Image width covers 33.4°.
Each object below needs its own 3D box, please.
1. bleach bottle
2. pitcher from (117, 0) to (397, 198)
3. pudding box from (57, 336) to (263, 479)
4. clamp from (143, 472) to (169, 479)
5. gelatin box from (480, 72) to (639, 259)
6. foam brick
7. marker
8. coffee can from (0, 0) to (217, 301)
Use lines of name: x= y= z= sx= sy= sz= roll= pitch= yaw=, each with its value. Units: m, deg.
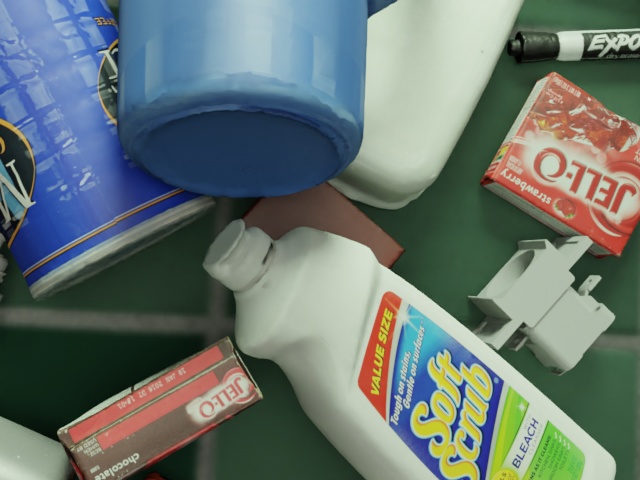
bleach bottle: x=0.040 y=0.082 z=0.534 sx=0.250 sy=0.068 sz=0.102 roll=40 pitch=70 yaw=-23
pitcher: x=-0.024 y=-0.148 z=0.506 sx=0.144 sy=0.149 sz=0.243 roll=18 pitch=62 yaw=-39
pudding box: x=-0.078 y=0.086 z=0.531 sx=0.090 sy=0.113 sz=0.039 roll=-28 pitch=88 yaw=-9
clamp: x=-0.064 y=0.210 z=0.565 sx=0.120 sy=0.039 sz=0.171 roll=-34 pitch=87 yaw=-14
gelatin box: x=0.149 y=-0.042 z=0.614 sx=0.089 sy=0.030 sz=0.073 roll=31 pitch=83 yaw=-6
foam brick: x=-0.004 y=0.001 z=0.578 sx=0.078 sy=0.053 sz=0.051 roll=41 pitch=82 yaw=-6
marker: x=0.169 y=-0.115 z=0.627 sx=0.121 sy=0.020 sz=0.020 roll=-3 pitch=87 yaw=-8
coffee can: x=-0.129 y=-0.055 z=0.536 sx=0.102 sy=0.103 sz=0.140 roll=-28 pitch=91 yaw=-9
